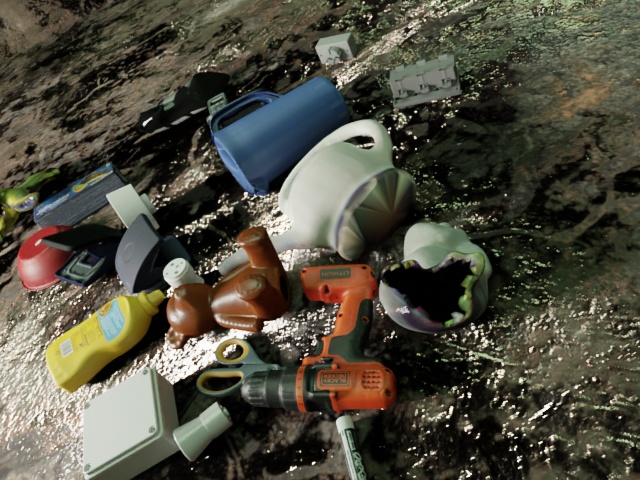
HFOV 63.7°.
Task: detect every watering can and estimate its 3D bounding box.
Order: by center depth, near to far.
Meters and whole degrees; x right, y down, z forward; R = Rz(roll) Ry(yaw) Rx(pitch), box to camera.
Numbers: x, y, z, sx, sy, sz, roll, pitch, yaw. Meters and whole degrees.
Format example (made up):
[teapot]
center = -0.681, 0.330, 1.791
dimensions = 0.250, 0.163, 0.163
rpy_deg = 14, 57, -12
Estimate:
[watering can]
center = 0.002, -0.040, 0.789
dimensions = 0.227, 0.349, 0.102
rpy_deg = 35, -6, 46

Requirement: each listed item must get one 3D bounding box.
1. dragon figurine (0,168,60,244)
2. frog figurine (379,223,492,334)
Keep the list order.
[dragon figurine]
center = -0.720, -0.108, 1.223
dimensions = 0.408, 0.120, 0.249
rpy_deg = -13, 35, 26
[frog figurine]
center = 0.141, 0.043, 0.647
dimensions = 0.137, 0.122, 0.161
rpy_deg = -29, 5, 12
